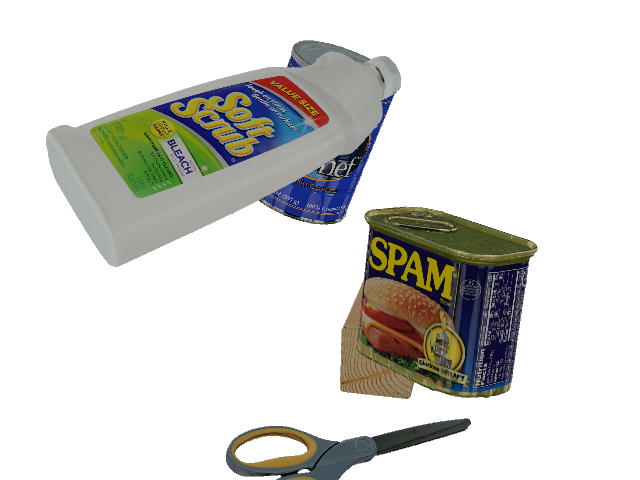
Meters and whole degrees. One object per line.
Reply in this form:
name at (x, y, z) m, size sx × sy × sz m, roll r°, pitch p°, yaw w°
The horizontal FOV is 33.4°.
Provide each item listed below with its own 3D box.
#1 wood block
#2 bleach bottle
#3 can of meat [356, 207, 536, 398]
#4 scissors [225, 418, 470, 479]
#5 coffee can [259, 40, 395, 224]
wood block at (0.088, 0.118, 1.392) m, size 0.091 × 0.090 × 0.206 m, roll 5°, pitch 19°, yaw 10°
bleach bottle at (-0.057, -0.078, 0.753) m, size 0.250 × 0.103 × 0.068 m, roll -27°, pitch -22°, yaw -21°
can of meat at (0.067, 0.033, 0.604) m, size 0.057 × 0.084 × 0.102 m, roll -7°, pitch 19°, yaw -38°
scissors at (0.028, 0.179, 0.827) m, size 0.201 × 0.096 × 0.016 m, roll 2°, pitch -41°, yaw -9°
coffee can at (0.000, -0.101, 0.994) m, size 0.102 × 0.140 × 0.103 m, roll 18°, pitch 26°, yaw -9°
